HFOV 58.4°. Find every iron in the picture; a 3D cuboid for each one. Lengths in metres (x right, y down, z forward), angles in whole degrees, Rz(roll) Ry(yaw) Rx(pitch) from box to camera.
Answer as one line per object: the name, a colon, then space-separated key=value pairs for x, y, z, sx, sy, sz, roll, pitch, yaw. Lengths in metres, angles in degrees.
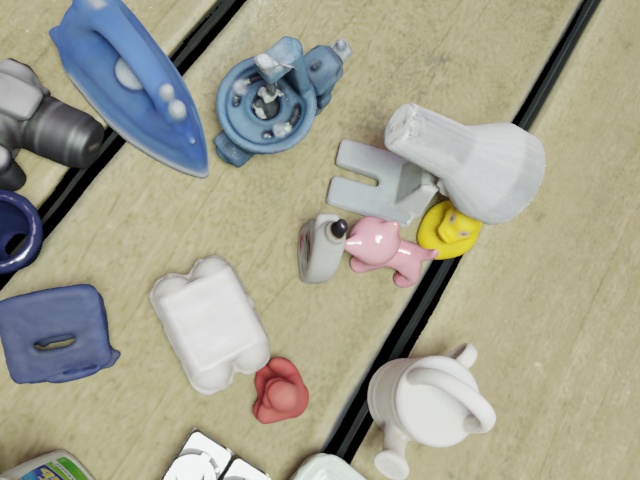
iron: x=-0.214 y=-0.197 z=0.689 sx=0.119 sy=0.141 sz=0.258 roll=-40 pitch=88 yaw=-19

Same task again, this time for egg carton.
egg carton: x=-0.126 y=0.098 z=0.674 sx=0.107 sy=0.069 sz=0.150 roll=-27 pitch=84 yaw=-18

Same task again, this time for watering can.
watering can: x=0.125 y=0.188 z=0.645 sx=0.101 sy=0.194 sz=0.173 roll=22 pitch=72 yaw=-7

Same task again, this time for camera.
camera: x=-0.336 y=-0.125 z=0.664 sx=0.137 sy=0.100 sz=0.143 roll=23 pitch=72 yaw=-7

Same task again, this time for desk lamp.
desk lamp: x=0.133 y=-0.086 z=0.705 sx=0.203 sy=0.213 sz=0.118 roll=15 pitch=73 yaw=-9

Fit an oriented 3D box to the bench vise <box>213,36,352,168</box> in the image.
bench vise: x=-0.044 y=-0.199 z=0.688 sx=0.121 sy=0.219 sz=0.207 roll=31 pitch=72 yaw=-4

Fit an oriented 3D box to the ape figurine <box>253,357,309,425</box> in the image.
ape figurine: x=-0.046 y=0.178 z=0.661 sx=0.076 sy=0.092 sz=0.078 roll=38 pitch=71 yaw=-1

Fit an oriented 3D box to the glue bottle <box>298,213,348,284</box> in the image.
glue bottle: x=0.006 y=0.002 z=0.674 sx=0.037 sy=0.173 sz=0.078 roll=-3 pitch=77 yaw=-13

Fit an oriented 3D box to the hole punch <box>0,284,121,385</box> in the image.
hole punch: x=-0.283 y=0.104 z=0.624 sx=0.109 sy=0.091 sz=0.101 roll=-11 pitch=79 yaw=-15

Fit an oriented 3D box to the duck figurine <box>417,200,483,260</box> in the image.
duck figurine: x=0.188 y=-0.023 z=0.769 sx=0.105 sy=0.086 sz=0.077 roll=-36 pitch=86 yaw=-18

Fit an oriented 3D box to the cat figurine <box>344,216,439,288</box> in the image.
cat figurine: x=0.086 y=0.008 z=0.721 sx=0.128 sy=0.117 sz=0.067 roll=15 pitch=73 yaw=-9

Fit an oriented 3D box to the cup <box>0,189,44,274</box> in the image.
cup: x=-0.356 y=0.009 z=0.629 sx=0.118 sy=0.095 sz=0.091 roll=-42 pitch=88 yaw=-19
